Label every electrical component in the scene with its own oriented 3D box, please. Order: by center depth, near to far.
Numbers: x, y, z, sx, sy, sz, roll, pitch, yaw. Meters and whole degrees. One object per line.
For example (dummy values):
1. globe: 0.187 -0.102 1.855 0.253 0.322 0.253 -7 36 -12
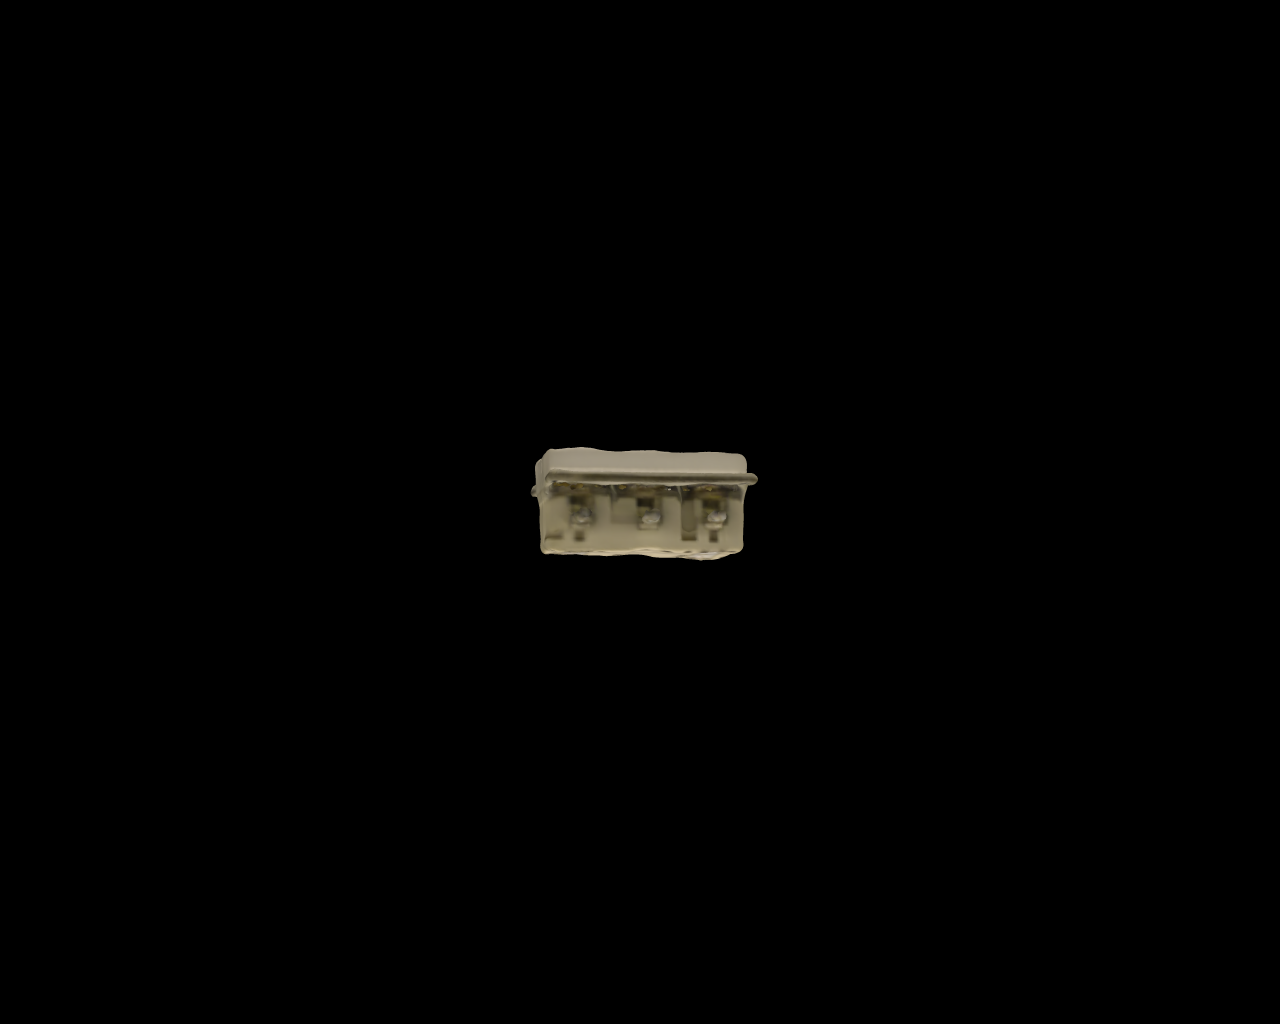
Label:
1. electrical component: 0.001 -0.003 0.650 0.121 0.063 0.078 2 -7 -14
